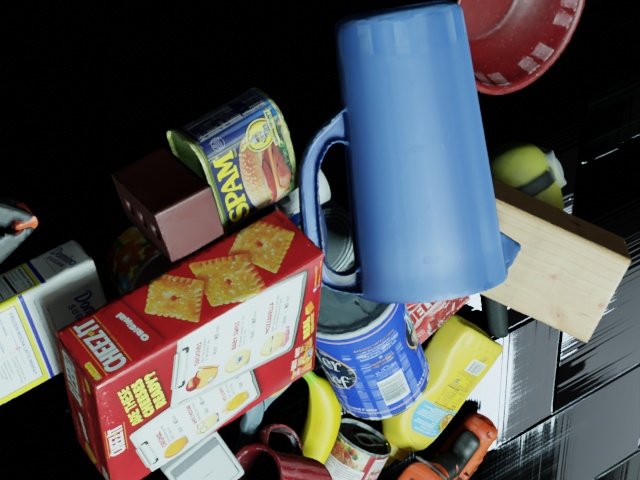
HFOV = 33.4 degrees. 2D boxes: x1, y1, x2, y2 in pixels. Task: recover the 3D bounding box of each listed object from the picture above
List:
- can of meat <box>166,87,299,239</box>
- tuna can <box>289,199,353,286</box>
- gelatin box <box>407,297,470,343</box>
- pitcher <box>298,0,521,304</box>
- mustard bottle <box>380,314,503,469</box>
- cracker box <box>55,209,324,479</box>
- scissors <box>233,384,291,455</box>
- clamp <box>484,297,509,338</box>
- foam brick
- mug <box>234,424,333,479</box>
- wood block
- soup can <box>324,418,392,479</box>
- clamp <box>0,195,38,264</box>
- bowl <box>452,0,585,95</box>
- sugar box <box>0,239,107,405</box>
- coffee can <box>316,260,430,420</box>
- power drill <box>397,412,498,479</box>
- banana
[{"bbox_3d":[-0.069,-0.065,0.886,0.083,0.058,0.102,-33,135,-21],"label":"can of meat"},{"bbox_3d":[-0.007,0.001,0.996,0.086,0.034,0.086,-20,129,-27],"label":"tuna can"},{"bbox_3d":[0.112,0.064,1.137,0.089,0.030,0.073,-41,136,-10],"label":"gelatin box"},{"bbox_3d":[0.070,-0.072,0.899,0.149,0.145,0.243,-22,107,-52],"label":"pitcher"},{"bbox_3d":[0.122,0.178,1.202,0.192,0.058,0.096,-55,142,5],"label":"mustard bottle"},{"bbox_3d":[-0.101,0.090,0.877,0.213,0.072,0.164,-29,147,-26],"label":"cracker box"},{"bbox_3d":[-0.081,0.176,1.070,0.096,0.016,0.202,20,105,-43],"label":"scissors"},{"bbox_3d":[0.204,0.024,1.178,0.120,0.039,0.171,-51,136,-13],"label":"clamp"},{"bbox_3d":[-0.121,-0.029,0.853,0.051,0.078,0.053,-31,134,-21],"label":"foam brick"},{"bbox_3d":[-0.040,0.244,1.073,0.081,0.117,0.093,20,148,-41],"label":"mug"},{"bbox_3d":[0.178,0.003,1.016,0.090,0.206,0.090,-53,167,-72],"label":"wood block"},{"bbox_3d":[0.027,0.257,1.173,0.068,0.069,0.102,11,111,-43],"label":"soup can"},{"bbox_3d":[-0.307,0.021,0.767,0.209,0.036,0.165,-14,126,-32],"label":"clamp"},{"bbox_3d":[0.166,-0.216,0.970,0.161,0.055,0.162,-20,129,-27],"label":"bowl"},{"bbox_3d":[-0.254,0.079,0.845,0.176,0.048,0.093,-30,133,-25],"label":"sugar box"},{"bbox_3d":[0.043,0.096,1.050,0.102,0.103,0.140,-36,135,-13],"label":"coffee can"},{"bbox_3d":[0.124,0.294,1.242,0.185,0.057,0.187,-60,163,18],"label":"power drill"},{"bbox_3d":[-0.022,0.220,1.136,0.069,0.037,0.198,16,107,-12],"label":"banana"}]
